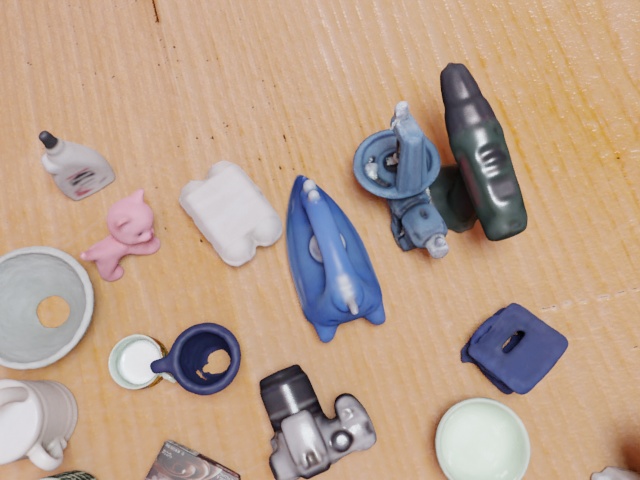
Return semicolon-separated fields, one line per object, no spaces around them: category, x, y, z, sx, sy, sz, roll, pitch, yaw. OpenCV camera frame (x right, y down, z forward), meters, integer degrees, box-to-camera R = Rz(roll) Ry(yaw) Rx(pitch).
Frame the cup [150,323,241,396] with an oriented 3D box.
cup;-0.160;0.164;0.769;0.118;0.095;0.091;-10;75;-3

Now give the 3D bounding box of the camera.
camera;-0.013;0.230;0.752;0.143;0.101;0.137;-23;77;-7

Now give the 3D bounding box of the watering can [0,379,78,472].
watering can;-0.390;0.218;0.699;0.172;0.194;0.101;18;76;4

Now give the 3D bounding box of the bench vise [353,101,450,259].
bench vise;0.131;-0.086;0.776;0.121;0.220;0.207;-41;79;-10

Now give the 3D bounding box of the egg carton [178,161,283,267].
egg carton;-0.129;-0.041;0.837;0.107;0.069;0.150;-38;79;-10

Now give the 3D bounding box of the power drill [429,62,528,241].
power drill;0.200;-0.097;0.786;0.075;0.208;0.229;-20;76;-6

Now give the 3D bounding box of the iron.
iron;0.007;0.003;0.791;0.118;0.141;0.258;-19;76;-6

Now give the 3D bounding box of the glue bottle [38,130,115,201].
glue bottle;-0.349;-0.109;0.798;0.078;0.173;0.037;-35;78;-9

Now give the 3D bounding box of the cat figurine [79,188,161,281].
cat figurine;-0.279;-0.009;0.801;0.128;0.118;0.067;-40;79;-10

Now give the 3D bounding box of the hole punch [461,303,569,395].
hole punch;0.263;0.148;0.783;0.109;0.091;0.101;-44;80;-11

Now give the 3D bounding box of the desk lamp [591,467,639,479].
desk lamp;0.419;0.322;0.677;0.118;0.213;0.203;13;75;3

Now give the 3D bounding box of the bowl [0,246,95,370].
bowl;-0.385;0.096;0.793;0.167;0.075;0.167;0;75;-1
